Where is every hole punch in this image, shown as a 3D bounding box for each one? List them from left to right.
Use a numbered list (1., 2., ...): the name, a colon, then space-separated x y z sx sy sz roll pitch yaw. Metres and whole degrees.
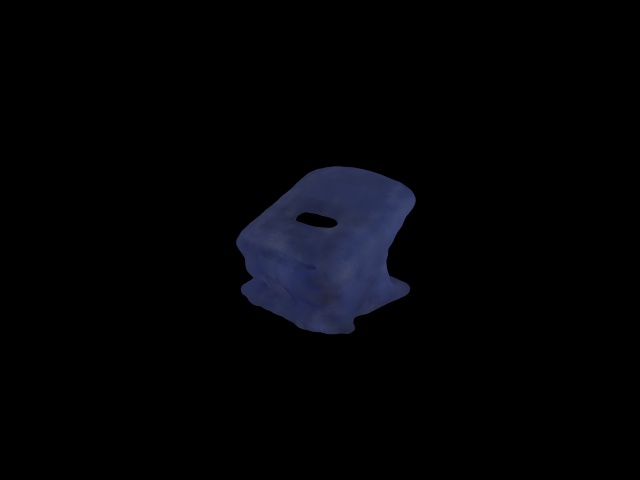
1. hole punch: 0.004 0.001 0.400 0.108 0.091 0.101 18 26 41
